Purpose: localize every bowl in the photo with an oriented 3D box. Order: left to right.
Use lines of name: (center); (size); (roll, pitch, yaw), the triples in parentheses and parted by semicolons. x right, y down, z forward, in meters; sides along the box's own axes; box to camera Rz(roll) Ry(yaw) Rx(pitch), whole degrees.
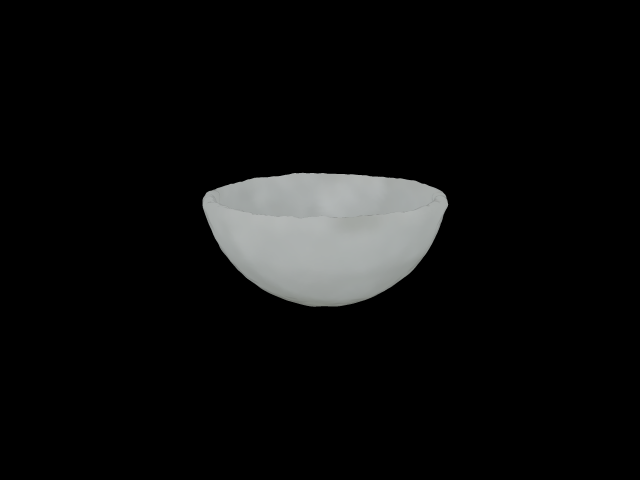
bowl: (0.004, 0.001, 0.400); (0.167, 0.075, 0.167); (0, 15, 0)
